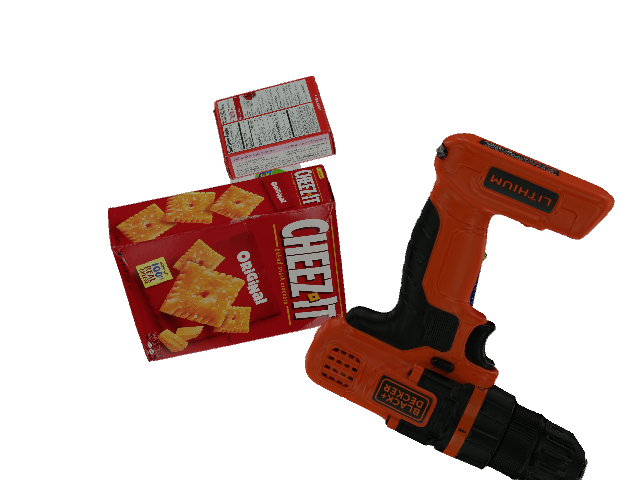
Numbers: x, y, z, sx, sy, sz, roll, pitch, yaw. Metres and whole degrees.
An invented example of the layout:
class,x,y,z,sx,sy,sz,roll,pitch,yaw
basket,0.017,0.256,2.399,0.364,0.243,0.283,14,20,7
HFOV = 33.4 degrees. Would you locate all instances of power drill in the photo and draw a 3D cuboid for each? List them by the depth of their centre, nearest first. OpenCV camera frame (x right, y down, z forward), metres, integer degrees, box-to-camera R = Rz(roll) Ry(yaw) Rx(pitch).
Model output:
class,x,y,z,sx,sy,sz,roll,pitch,yaw
power drill,0.103,0.043,0.644,0.184,0.188,0.057,25,12,6

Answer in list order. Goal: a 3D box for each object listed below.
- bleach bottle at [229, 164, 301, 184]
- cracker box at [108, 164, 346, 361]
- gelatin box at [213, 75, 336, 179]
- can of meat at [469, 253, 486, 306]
class,x,y,z,sx,sy,sz,roll,pitch,yaw
bleach bottle,-0.059,-0.048,1.247,0.102,0.251,0.068,-2,21,-32
cracker box,-0.087,0.027,1.056,0.213,0.164,0.072,-11,42,-4
gelatin box,-0.039,-0.091,0.868,0.089,0.073,0.030,-15,-43,-1
can of meat,0.134,0.038,1.137,0.057,0.084,0.102,7,18,-7
